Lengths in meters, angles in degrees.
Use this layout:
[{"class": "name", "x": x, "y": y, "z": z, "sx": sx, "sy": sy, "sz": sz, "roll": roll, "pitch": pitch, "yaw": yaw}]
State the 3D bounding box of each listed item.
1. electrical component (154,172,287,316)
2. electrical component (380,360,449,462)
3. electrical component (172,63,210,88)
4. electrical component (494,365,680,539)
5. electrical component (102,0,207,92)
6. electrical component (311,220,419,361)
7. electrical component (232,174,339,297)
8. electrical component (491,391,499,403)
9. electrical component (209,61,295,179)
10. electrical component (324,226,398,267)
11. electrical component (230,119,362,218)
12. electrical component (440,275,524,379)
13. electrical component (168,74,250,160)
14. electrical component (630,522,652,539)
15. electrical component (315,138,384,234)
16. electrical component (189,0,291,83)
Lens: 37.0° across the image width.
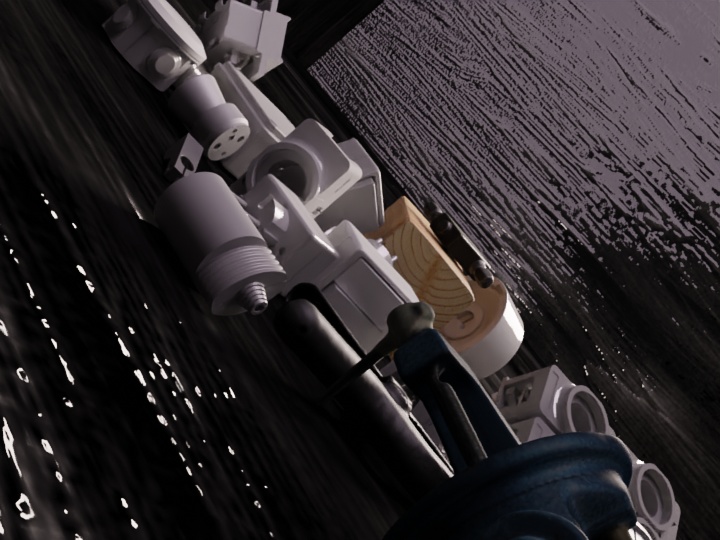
[{"class": "electrical component", "x": -0.072, "y": -0.009, "z": 0.564, "sx": 0.081, "sy": 0.043, "sz": 0.043, "roll": 54, "pitch": 8, "yaw": 30}, {"class": "electrical component", "x": 0.040, "y": 0.095, "z": 0.716, "sx": 0.063, "sy": 0.042, "sz": 0.081, "roll": 48, "pitch": 7, "yaw": -40}, {"class": "electrical component", "x": -0.157, "y": -0.179, "z": 0.956, "sx": 0.040, "sy": 0.040, "sz": 0.046, "roll": 53, "pitch": 3, "yaw": 24}, {"class": "electrical component", "x": 0.179, "y": 0.177, "z": 0.854, "sx": 0.186, "sy": 0.060, "sz": 0.105, "roll": 47, "pitch": 44, "yaw": -20}, {"class": "electrical component", "x": -0.170, "y": -0.192, "z": 0.894, "sx": 0.080, "sy": 0.051, "sz": 0.080, "roll": 48, "pitch": 7, "yaw": -8}, {"class": "electrical component", "x": 0.002, "y": 0.024, "z": 0.769, "sx": 0.096, "sy": 0.062, "sz": 0.061, "roll": 46, "pitch": 8, "yaw": -26}, {"class": "electrical component", "x": -0.063, "y": -0.029, "z": 0.710, "sx": 0.065, "sy": 0.047, "sz": 0.077, "roll": 54, "pitch": 8, "yaw": 33}, {"class": "electrical component", "x": 0.114, "y": 0.134, "z": 0.908, "sx": 0.048, "sy": 0.055, "sz": 0.066, "roll": 47, "pitch": 7, "yaw": -20}, {"class": "electrical component", "x": -0.090, "y": -0.112, "z": 0.943, "sx": 0.109, "sy": 0.056, "sz": 0.108, "roll": 41, "pitch": 11, "yaw": -50}, {"class": "electrical component", "x": 0.000, "y": 0.000, "z": 0.858, "sx": 0.077, "sy": 0.044, "sz": 0.079, "roll": 50, "pitch": 50, "yaw": 4}, {"class": "electrical component", "x": -0.050, "y": -0.063, "z": 0.794, "sx": 0.050, "sy": 0.089, "sz": 0.056, "roll": 51, "pitch": 7, "yaw": 9}, {"class": "electrical component", "x": 0.114, "y": 0.064, "z": 1.089, "sx": 0.060, "sy": 0.108, "sz": 0.108, "roll": 52, "pitch": 4, "yaw": -33}, {"class": "electrical component", "x": -0.120, "y": -0.121, "z": 0.855, "sx": 0.055, "sy": 0.045, "sz": 0.045, "roll": 52, "pitch": 7, "yaw": 16}, {"class": "electrical component", "x": 0.166, "y": 0.209, "z": 0.743, "sx": 0.080, "sy": 0.080, "sz": 0.051, "roll": 50, "pitch": 12, "yaw": 5}, {"class": "electrical component", "x": -0.032, "y": -0.057, "z": 0.893, "sx": 0.061, "sy": 0.096, "sz": 0.061, "roll": -124, "pitch": -160, "yaw": -44}, {"class": "electrical component", "x": -0.123, "y": -0.208, "z": 1.006, "sx": 0.063, "sy": 0.078, "sz": 0.121, "roll": 16, "pitch": -14, "yaw": -28}]
